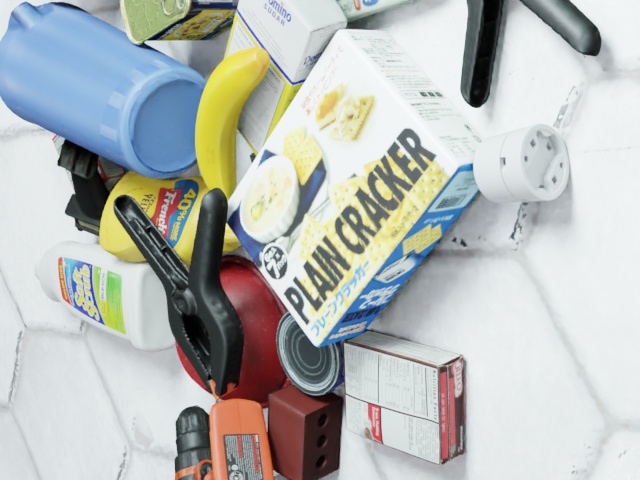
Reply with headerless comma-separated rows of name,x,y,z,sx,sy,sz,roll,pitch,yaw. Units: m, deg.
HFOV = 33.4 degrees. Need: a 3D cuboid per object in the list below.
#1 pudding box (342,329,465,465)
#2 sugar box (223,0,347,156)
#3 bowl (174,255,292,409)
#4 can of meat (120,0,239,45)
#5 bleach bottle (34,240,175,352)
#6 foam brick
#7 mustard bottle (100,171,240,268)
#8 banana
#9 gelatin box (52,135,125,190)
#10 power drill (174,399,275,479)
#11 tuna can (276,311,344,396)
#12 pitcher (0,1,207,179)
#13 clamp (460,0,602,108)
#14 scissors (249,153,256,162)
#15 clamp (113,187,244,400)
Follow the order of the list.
pudding box,0.071,0.133,0.916,0.114,0.039,0.090,11,108,42
sugar box,-0.037,-0.155,0.915,0.093,0.048,0.176,55,147,19
bowl,-0.097,0.099,1.068,0.162,0.055,0.162,14,110,43
can of meat,-0.120,-0.219,0.982,0.102,0.083,0.057,-17,85,47
bleach bottle,-0.251,0.056,1.212,0.251,0.067,0.102,8,102,47
foam brick,-0.015,0.181,1.007,0.051,0.052,0.078,20,116,42
mustard bottle,-0.139,-0.018,1.065,0.192,0.058,0.096,10,72,43
banana,-0.079,-0.103,0.939,0.070,0.037,0.198,34,141,19
gelatin box,-0.261,-0.095,1.204,0.073,0.030,0.089,-36,75,47
power drill,-0.101,0.226,1.057,0.188,0.057,0.184,120,143,-54
tuna can,-0.001,0.099,0.984,0.086,0.033,0.086,15,112,43
pitcher,-0.204,-0.138,1.053,0.243,0.148,0.145,29,111,43
clamp,0.124,-0.183,0.775,0.120,0.039,0.171,-31,74,40
scissors,-0.006,0.001,0.974,0.202,0.016,0.096,31,119,37
clamp,-0.111,0.046,0.981,0.165,0.036,0.210,-10,102,51
